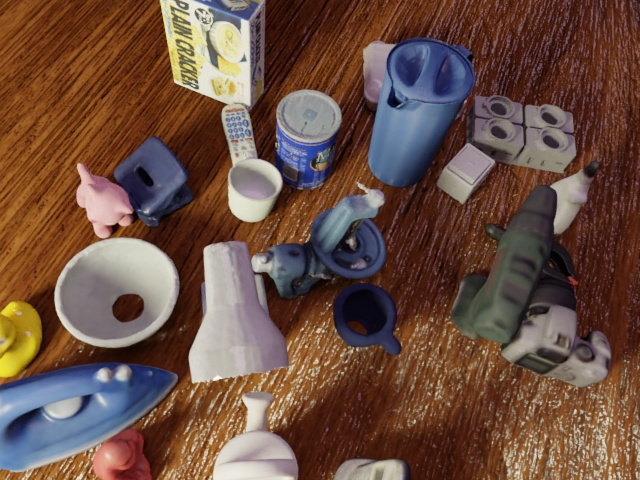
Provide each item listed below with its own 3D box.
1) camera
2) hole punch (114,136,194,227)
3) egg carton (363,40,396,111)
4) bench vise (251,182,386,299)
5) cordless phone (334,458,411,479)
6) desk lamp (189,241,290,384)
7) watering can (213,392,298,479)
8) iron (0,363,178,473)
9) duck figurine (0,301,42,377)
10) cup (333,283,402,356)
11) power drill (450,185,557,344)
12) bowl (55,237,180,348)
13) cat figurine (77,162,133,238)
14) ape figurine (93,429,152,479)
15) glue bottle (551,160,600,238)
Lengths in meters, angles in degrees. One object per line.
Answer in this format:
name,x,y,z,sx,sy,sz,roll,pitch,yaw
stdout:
camera,0.366,0.132,0.866,0.143,0.101,0.137,20,62,4
hole punch,-0.267,-0.093,0.915,0.101,0.091,0.108,-35,71,-22
egg carton,0.134,-0.313,1.091,0.107,0.069,0.150,3,62,-5
bench vise,0.014,0.012,0.820,0.208,0.220,0.121,-29,69,-20
cordless phone,0.058,0.331,0.677,0.094,0.185,0.147,14,62,1
desk lamp,-0.114,0.106,0.759,0.118,0.213,0.203,-7,63,-10
watering can,-0.079,0.274,0.685,0.101,0.194,0.172,-19,66,-15
iron,-0.316,0.199,0.726,0.259,0.141,0.118,-17,65,-15
duck figurine,-0.430,0.127,0.782,0.077,0.086,0.104,8,62,-2
cup,0.069,0.130,0.835,0.092,0.095,0.117,-37,72,-22
power drill,0.265,0.055,0.834,0.075,0.208,0.230,23,62,6
bowl,-0.286,0.084,0.828,0.167,0.075,0.167,3,62,-5
cat figurine,-0.334,-0.065,0.877,0.067,0.118,0.127,-32,70,-21
ape figurine,-0.251,0.276,0.722,0.076,0.092,0.078,16,62,2
glue bottle,0.410,-0.075,0.940,0.037,0.173,0.078,3,62,-5
